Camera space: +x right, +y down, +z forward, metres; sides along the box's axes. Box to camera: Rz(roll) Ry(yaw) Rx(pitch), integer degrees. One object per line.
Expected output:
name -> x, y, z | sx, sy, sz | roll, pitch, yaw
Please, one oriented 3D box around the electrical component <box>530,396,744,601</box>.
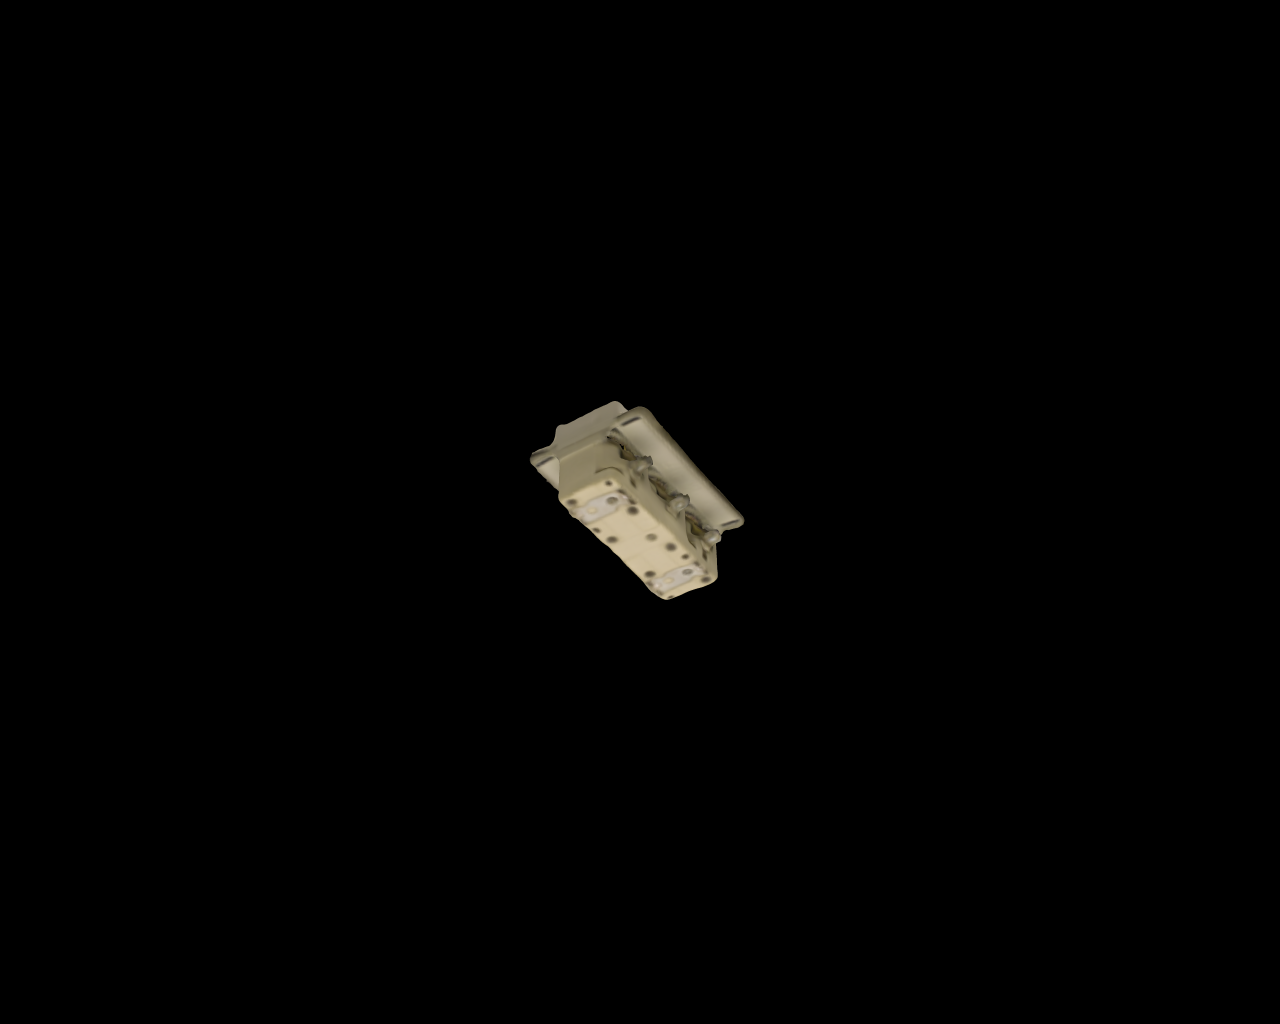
electrical component -> 0.001, -0.003, 0.650 | 0.078, 0.063, 0.121 | -22, -45, 24
